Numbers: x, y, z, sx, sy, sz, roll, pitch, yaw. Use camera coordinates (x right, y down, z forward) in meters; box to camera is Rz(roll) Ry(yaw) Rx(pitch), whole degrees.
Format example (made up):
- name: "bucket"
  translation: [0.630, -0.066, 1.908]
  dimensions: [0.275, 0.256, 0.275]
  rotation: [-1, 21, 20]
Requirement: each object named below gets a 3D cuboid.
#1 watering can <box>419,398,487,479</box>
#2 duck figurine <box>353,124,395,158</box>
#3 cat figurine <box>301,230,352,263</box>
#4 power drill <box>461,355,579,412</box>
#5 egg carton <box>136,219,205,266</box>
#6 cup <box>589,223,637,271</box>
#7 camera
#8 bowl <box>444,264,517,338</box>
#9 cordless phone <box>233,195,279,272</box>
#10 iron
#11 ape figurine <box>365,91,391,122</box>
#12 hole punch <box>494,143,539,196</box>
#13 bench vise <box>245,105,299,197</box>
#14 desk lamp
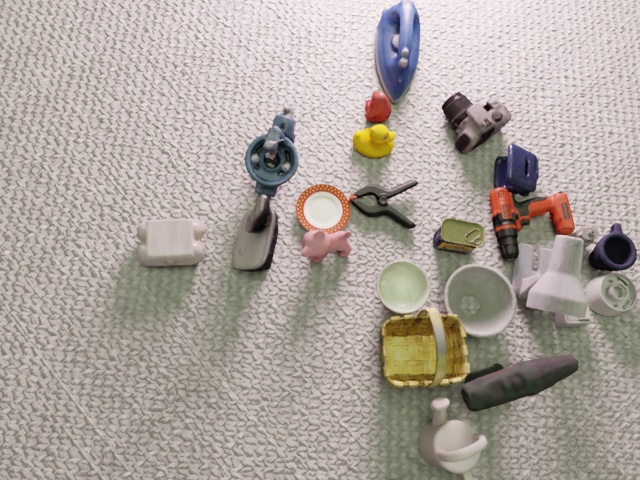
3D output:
- name: "watering can"
  translation: [0.267, 0.409, 1.151]
  dimensions: [0.101, 0.194, 0.173]
  rotation: [-40, 81, -15]
- name: "duck figurine"
  translation: [0.134, -0.250, 1.389]
  dimensions: [0.104, 0.086, 0.077]
  rotation: [8, 73, -3]
- name: "cat figurine"
  translation: [0.012, 0.005, 1.285]
  dimensions: [0.128, 0.117, 0.067]
  rotation: [-15, 75, -9]
- name: "power drill"
  translation: [0.390, 0.294, 1.190]
  dimensions: [0.230, 0.208, 0.075]
  rotation: [-18, 76, -10]
- name: "egg carton"
  translation: [-0.331, 0.006, 1.276]
  dimensions: [0.150, 0.069, 0.107]
  rotation: [-3, 74, -7]
- name: "cup"
  translation: [0.682, 0.024, 1.358]
  dimensions: [0.091, 0.095, 0.118]
  rotation: [10, 73, -2]
- name: "camera"
  translation: [0.381, -0.313, 1.424]
  dimensions: [0.143, 0.101, 0.137]
  rotation: [-35, 80, -14]
- name: "bowl"
  translation: [0.353, 0.143, 1.301]
  dimensions: [0.167, 0.074, 0.167]
  rotation: [2, 73, -5]
- name: "cordless phone"
  translation: [-0.140, -0.014, 1.240]
  dimensions: [0.094, 0.185, 0.147]
  rotation: [8, 73, -3]
- name: "iron"
  translation: [0.206, -0.489, 1.437]
  dimensions: [0.118, 0.141, 0.258]
  rotation: [5, 73, -4]
- name: "ape figurine"
  translation: [0.143, -0.335, 1.412]
  dimensions: [0.076, 0.092, 0.078]
  rotation: [38, 74, 6]
- name: "hole punch"
  translation: [0.488, -0.172, 1.398]
  dimensions: [0.101, 0.091, 0.109]
  rotation: [9, 73, -3]
- name: "bench vise"
  translation: [-0.109, -0.221, 1.286]
  dimensions: [0.121, 0.219, 0.207]
  rotation: [-2, 74, -6]
- name: "desk lamp"
  translation: [0.505, 0.083, 1.261]
  dimensions: [0.118, 0.213, 0.203]
  rotation: [11, 73, -2]
